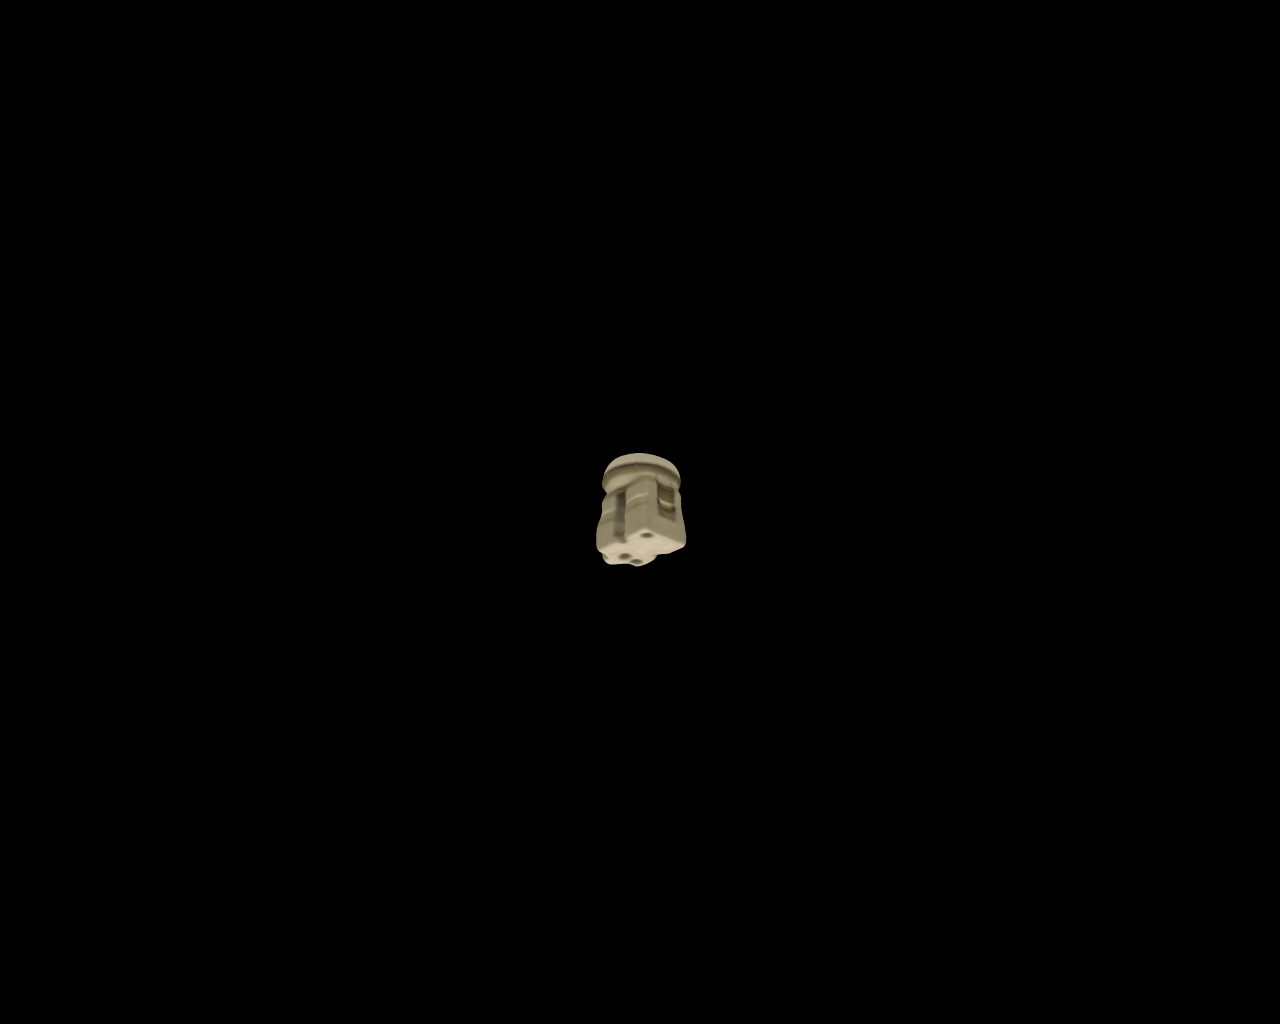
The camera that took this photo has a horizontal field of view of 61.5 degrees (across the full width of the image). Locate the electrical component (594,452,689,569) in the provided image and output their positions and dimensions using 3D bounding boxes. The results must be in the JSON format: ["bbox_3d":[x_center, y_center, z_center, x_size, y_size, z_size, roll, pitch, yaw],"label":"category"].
[{"bbox_3d":[0.001,-0.003,0.650,0.066,0.055,0.048,-25,-37,38],"label":"electrical component"}]
